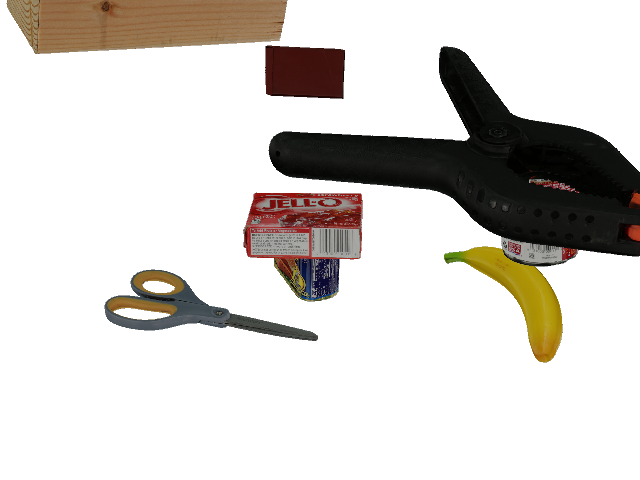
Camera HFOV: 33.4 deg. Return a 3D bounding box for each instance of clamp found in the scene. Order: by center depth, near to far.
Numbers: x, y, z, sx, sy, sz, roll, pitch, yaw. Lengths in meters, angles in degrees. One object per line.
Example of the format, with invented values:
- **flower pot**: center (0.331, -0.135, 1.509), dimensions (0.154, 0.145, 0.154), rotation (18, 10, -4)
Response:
- **clamp**: center (0.086, -0.042, 0.587), dimensions (0.164, 0.036, 0.210), rotation (-27, 43, -29)

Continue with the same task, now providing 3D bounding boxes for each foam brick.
- **foam brick**: center (-0.017, -0.176, 1.115), dimensions (0.078, 0.051, 0.053), rotation (1, 11, -10)

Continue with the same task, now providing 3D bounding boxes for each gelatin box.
- **gelatin box**: center (-0.012, -0.013, 0.831), dimensions (0.089, 0.030, 0.073), rotation (1, 23, 3)

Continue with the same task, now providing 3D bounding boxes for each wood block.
- **wood block**: center (-0.135, -0.212, 0.851), dimensions (0.205, 0.091, 0.090), rotation (-9, 40, -28)

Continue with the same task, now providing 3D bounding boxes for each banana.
- **banana**: center (0.205, 0.056, 1.108), dimensions (0.069, 0.037, 0.198), rotation (-33, 37, -5)

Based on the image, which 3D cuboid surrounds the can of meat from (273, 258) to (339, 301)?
- **can of meat**: center (-0.017, 0.009, 1.218), dimensions (0.057, 0.084, 0.102), rotation (-15, 39, -21)

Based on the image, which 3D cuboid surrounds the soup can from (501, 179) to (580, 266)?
- **soup can**: center (0.189, -0.037, 0.913), dimensions (0.068, 0.102, 0.068), rotation (-4, 24, 2)

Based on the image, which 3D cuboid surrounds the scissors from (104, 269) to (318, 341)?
- **scissors**: center (-0.104, 0.062, 1.028), dimensions (0.201, 0.016, 0.096), rotation (3, 33, -4)
